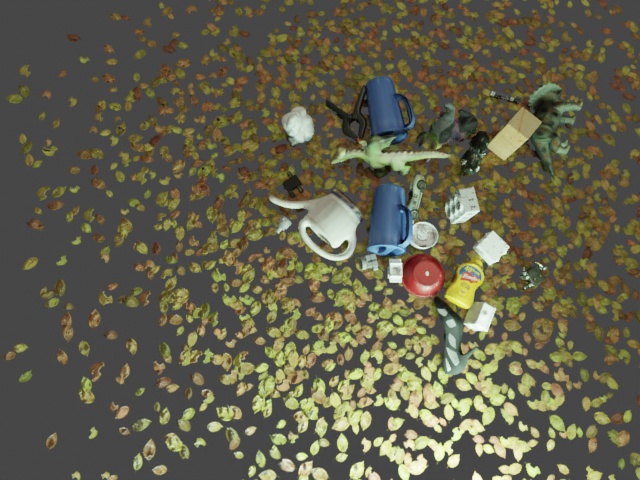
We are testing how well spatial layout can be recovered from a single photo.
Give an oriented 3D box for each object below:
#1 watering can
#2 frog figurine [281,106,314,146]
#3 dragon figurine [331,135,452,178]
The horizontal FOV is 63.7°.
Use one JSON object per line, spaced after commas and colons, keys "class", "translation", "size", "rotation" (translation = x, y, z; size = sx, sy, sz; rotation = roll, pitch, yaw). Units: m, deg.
{"class": "watering can", "translation": [0.005, -0.091, 1.804], "size": [0.348, 0.103, 0.226], "rotation": [45, 76, 2]}
{"class": "frog figurine", "translation": [-0.078, -0.423, 1.866], "size": [0.122, 0.157, 0.139], "rotation": [7, 76, -4]}
{"class": "dragon figurine", "translation": [0.240, -0.307, 1.794], "size": [0.409, 0.241, 0.123], "rotation": [-7, 81, 17]}
